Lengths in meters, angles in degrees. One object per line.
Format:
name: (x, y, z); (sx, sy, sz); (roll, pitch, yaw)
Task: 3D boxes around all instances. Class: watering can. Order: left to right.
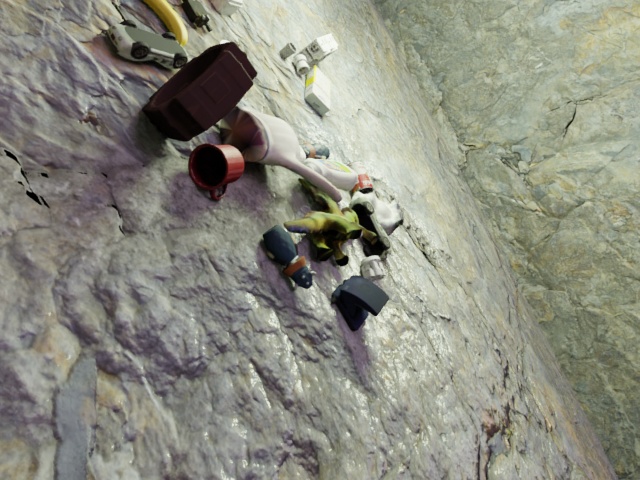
watering can: (-0.100, -0.213, 1.223); (0.352, 0.102, 0.225); (47, 24, 21)

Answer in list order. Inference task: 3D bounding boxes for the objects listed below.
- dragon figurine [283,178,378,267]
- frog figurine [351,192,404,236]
dragon figurine: (0.004, -0.067, 1.338); (0.407, 0.121, 0.247); (23, 28, -51)
frog figurine: (0.167, -0.080, 1.607); (0.159, 0.120, 0.140); (9, 56, -11)
